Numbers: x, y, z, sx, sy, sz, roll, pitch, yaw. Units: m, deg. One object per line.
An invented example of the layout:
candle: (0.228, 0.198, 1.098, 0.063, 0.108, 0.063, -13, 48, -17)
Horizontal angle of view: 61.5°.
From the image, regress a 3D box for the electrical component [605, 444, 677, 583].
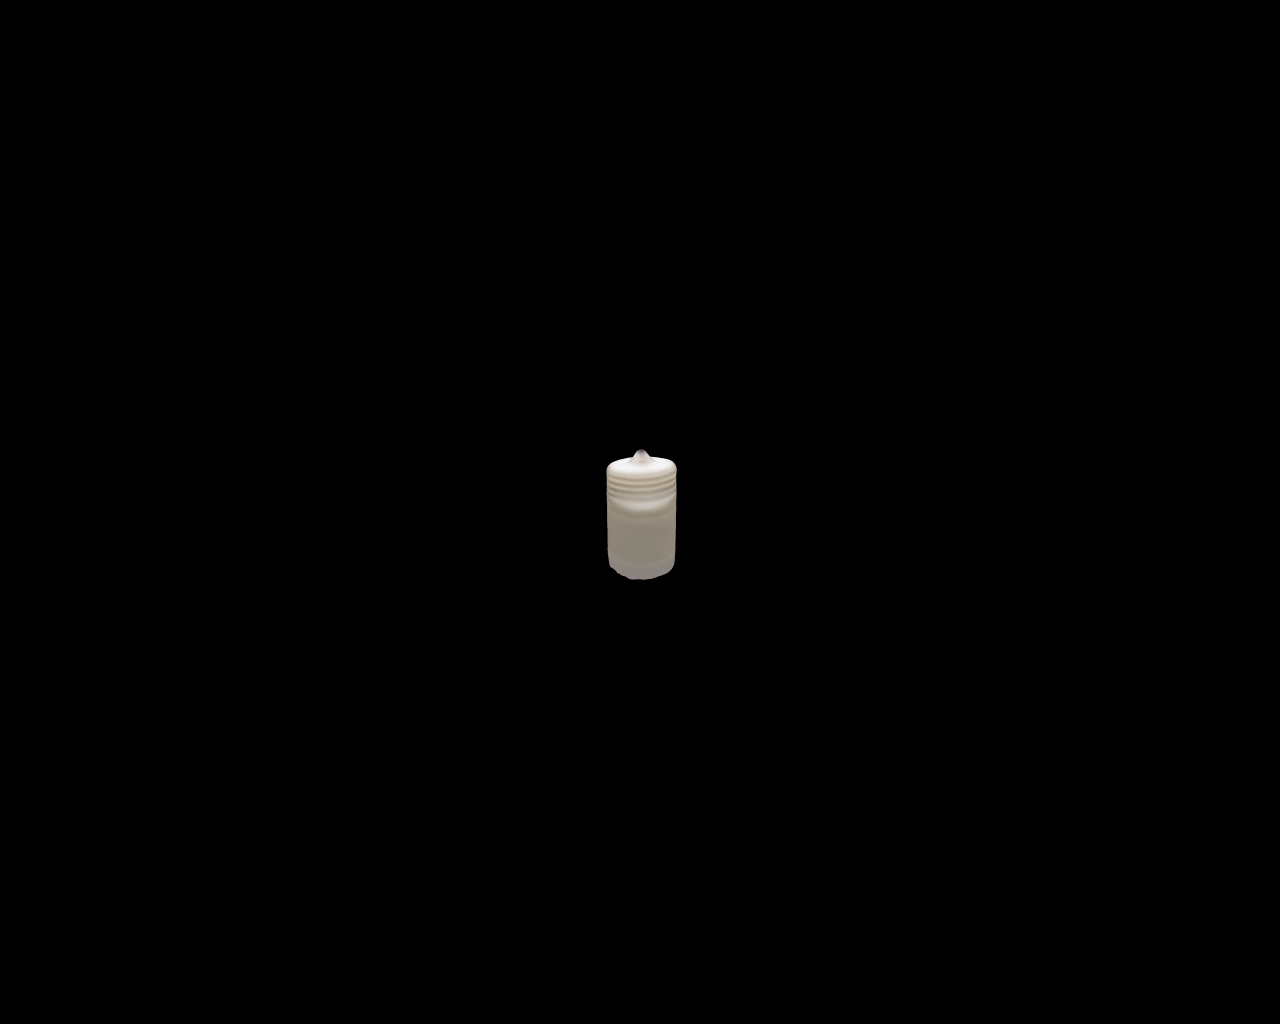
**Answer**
electrical component: (0.001, -0.003, 0.650, 0.043, 0.080, 0.043, 0, 29, 0)
